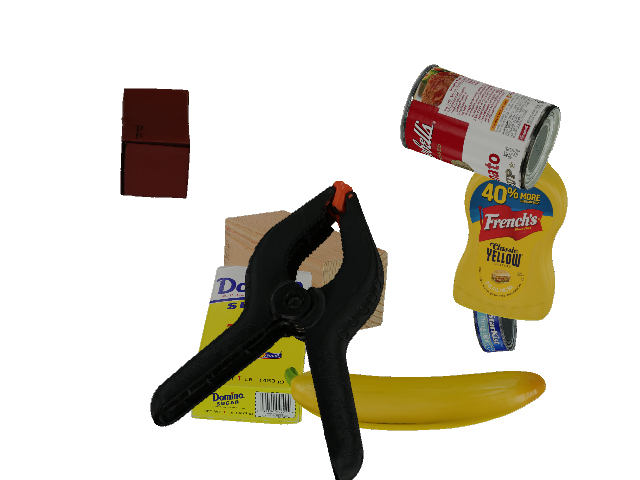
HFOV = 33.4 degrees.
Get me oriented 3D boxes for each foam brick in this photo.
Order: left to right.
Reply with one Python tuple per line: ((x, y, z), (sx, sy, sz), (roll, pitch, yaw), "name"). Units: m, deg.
((-0.129, -0.077, 0.832), (0.053, 0.051, 0.078), (2, 39, -9), "foam brick")

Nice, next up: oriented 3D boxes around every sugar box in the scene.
((-0.058, 0.088, 0.949), (0.093, 0.048, 0.176), (4, 35, 0), "sugar box")

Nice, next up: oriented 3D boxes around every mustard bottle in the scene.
((0.186, -0.023, 1.025), (0.096, 0.192, 0.058), (12, 20, 20), "mustard bottle")

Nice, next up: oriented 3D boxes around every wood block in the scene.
((-0.022, 0.034, 1.254), (0.090, 0.090, 0.206), (-8, 19, -35), "wood block")

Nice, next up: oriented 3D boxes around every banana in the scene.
((0.060, 0.110, 0.769), (0.198, 0.037, 0.069), (2, 28, 14), "banana")

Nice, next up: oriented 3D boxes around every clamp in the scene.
((-0.005, 0.049, 0.590), (0.120, 0.171, 0.039), (25, -18, 15), "clamp")

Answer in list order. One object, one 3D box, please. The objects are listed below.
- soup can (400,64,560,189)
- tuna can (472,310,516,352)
((0.121, -0.086, 0.806), (0.102, 0.068, 0.068), (23, 9, 22), "soup can")
((0.210, 0.091, 1.282), (0.034, 0.086, 0.086), (-7, -3, 21), "tuna can")
